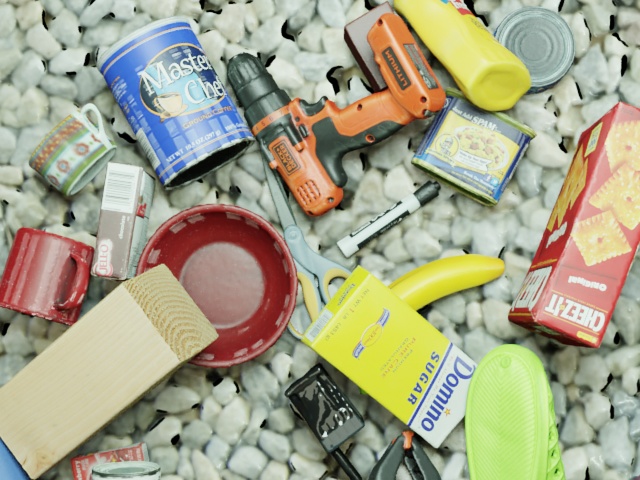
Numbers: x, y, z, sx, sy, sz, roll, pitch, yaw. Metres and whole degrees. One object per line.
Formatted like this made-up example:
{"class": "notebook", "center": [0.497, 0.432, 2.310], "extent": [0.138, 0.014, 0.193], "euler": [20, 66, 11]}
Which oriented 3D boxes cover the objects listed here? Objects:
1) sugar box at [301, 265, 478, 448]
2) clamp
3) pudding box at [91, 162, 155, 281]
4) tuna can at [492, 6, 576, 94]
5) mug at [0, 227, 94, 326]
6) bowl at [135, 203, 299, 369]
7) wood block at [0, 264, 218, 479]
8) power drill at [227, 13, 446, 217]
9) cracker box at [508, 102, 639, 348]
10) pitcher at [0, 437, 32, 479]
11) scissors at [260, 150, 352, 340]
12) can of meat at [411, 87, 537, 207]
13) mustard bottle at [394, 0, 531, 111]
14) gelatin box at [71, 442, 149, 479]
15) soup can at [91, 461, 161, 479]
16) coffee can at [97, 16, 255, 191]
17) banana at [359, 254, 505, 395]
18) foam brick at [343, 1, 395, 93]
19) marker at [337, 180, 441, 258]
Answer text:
{"class": "sugar box", "center": [0.077, 0.115, 1.041], "extent": [0.176, 0.048, 0.093], "euler": [40, 88, -17]}
{"class": "clamp", "center": [0.076, 0.272, 1.031], "extent": [0.120, 0.039, 0.171], "euler": [4, 60, -27]}
{"class": "pudding box", "center": [-0.194, -0.015, 1.056], "extent": [0.039, 0.090, 0.113], "euler": [10, 87, -1]}
{"class": "tuna can", "center": [0.216, -0.194, 1.091], "extent": [0.086, 0.034, 0.086], "euler": [0, 87, 1]}
{"class": "mug", "center": [-0.263, 0.037, 1.046], "extent": [0.093, 0.117, 0.081], "euler": [22, 80, -39]}
{"class": "bowl", "center": [-0.101, 0.045, 1.068], "extent": [0.162, 0.055, 0.162], "euler": [0, 88, 2]}
{"class": "wood block", "center": [-0.209, 0.125, 1.014], "extent": [0.206, 0.090, 0.091], "euler": [-39, 87, 21]}
{"class": "power drill", "center": [0.014, -0.140, 1.046], "extent": [0.188, 0.057, 0.184], "euler": [-32, 89, 27]}
{"class": "cracker box", "center": [0.255, -0.009, 1.015], "extent": [0.072, 0.164, 0.213], "euler": [23, 87, 4]}
{"class": "pitcher", "center": [-0.327, 0.294, 1.030], "extent": [0.149, 0.145, 0.243], "euler": [-23, 83, -13]}
{"class": "scissors", "center": [-0.007, 0.001, 1.091], "extent": [0.096, 0.016, 0.202], "euler": [-4, 87, -1]}
{"class": "can of meat", "center": [0.153, -0.092, 1.075], "extent": [0.102, 0.057, 0.084], "euler": [28, 89, 2]}
{"class": "mustard bottle", "center": [0.125, -0.212, 1.055], "extent": [0.058, 0.096, 0.192], "euler": [-49, 57, 23]}
{"class": "gelatin box", "center": [-0.204, 0.255, 1.071], "extent": [0.073, 0.030, 0.089], "euler": [-11, 87, 0]}
{"class": "soup can", "center": [-0.186, 0.268, 1.020], "extent": [0.068, 0.068, 0.102], "euler": [0, 89, 0]}
{"class": "coffee can", "center": [-0.142, -0.135, 1.056], "extent": [0.103, 0.103, 0.140], "euler": [-29, 87, -1]}
{"class": "banana", "center": [0.095, 0.067, 1.079], "extent": [0.198, 0.037, 0.069], "euler": [-41, 110, 0]}
{"class": "foam brick", "center": [0.064, -0.191, 1.083], "extent": [0.053, 0.051, 0.078], "euler": [-28, 87, 0]}
{"class": "marker", "center": [0.072, -0.023, 1.089], "extent": [0.121, 0.020, 0.020], "euler": [-34, 87, -1]}
